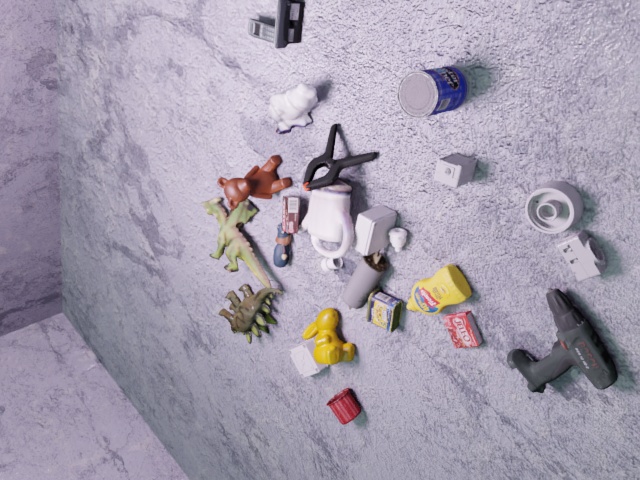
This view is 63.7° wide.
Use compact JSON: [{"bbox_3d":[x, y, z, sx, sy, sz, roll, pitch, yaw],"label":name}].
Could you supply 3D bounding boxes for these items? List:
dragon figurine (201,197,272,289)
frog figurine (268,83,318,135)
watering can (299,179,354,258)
[{"bbox_3d":[-0.281,-0.025,1.810,0.414,0.239,0.123,30,27,31],"label":"dragon figurine"},{"bbox_3d":[-0.074,-0.387,1.434,0.137,0.125,0.156,-4,-31,-14],"label":"frog figurine"},{"bbox_3d":[0.005,-0.075,1.495,0.104,0.222,0.350,2,12,-28],"label":"watering can"}]
